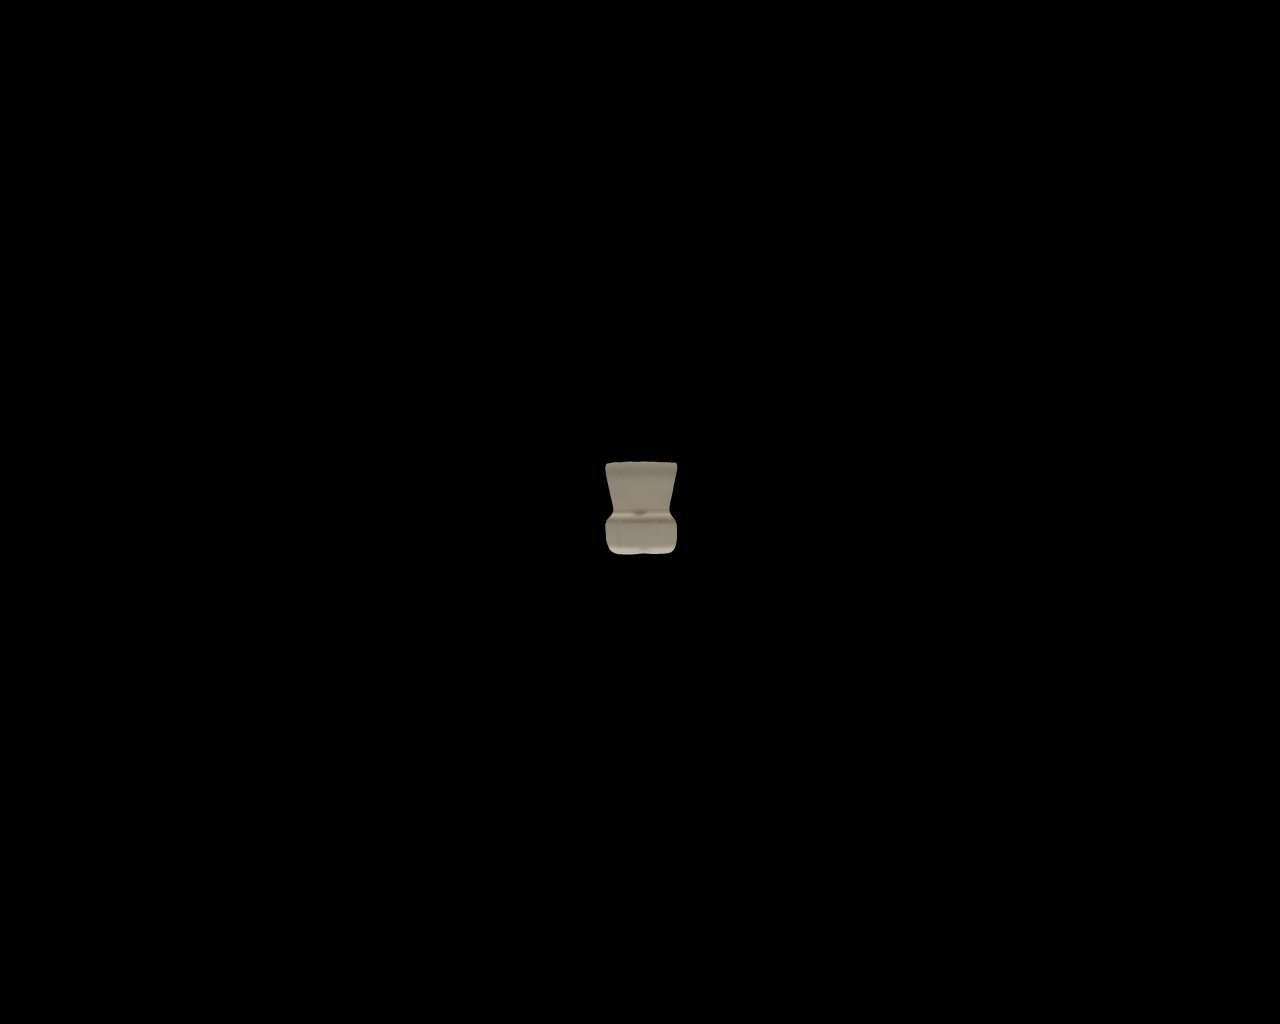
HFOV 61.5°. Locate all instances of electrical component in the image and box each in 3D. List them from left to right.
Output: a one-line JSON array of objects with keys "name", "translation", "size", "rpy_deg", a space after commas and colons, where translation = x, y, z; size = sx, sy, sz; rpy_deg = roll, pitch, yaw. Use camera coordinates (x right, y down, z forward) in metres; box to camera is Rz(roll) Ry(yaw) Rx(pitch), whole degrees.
[{"name": "electrical component", "translation": [0.001, -0.003, 0.650], "size": [0.045, 0.055, 0.045], "rpy_deg": [0, 0, 0]}]
